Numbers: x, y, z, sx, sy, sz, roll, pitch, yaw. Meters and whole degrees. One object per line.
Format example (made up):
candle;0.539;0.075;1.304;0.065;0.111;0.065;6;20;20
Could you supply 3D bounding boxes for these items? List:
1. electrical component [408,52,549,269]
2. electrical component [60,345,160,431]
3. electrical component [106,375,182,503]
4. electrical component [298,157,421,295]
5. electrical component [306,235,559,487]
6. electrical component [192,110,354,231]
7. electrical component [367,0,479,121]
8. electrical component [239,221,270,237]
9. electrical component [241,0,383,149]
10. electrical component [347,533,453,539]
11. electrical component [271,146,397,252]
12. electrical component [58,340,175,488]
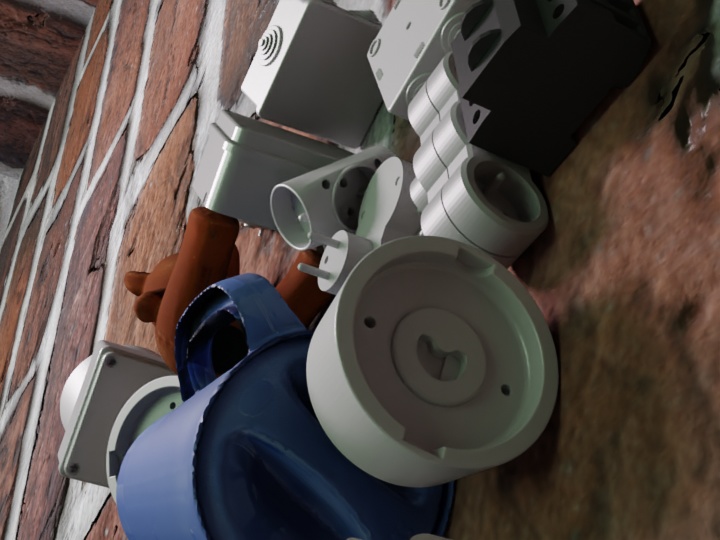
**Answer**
electrical component;0.051;-0.047;0.572;0.073;0.052;0.138;-51;30;38
electrical component;-0.202;0.126;0.940;0.060;0.108;0.108;32;102;60
electrical component;-0.123;0.135;0.779;0.108;0.060;0.108;-10;69;29
electrical component;0.000;0.000;0.621;0.052;0.074;0.138;5;76;67
electrical component;0.028;0.046;0.487;0.060;0.108;0.108;133;149;-55
electrical component;-0.049;-0.061;0.731;0.057;0.113;0.078;-69;22;11
electrical component;0.049;-0.140;0.655;0.099;0.048;0.099;-58;26;27
electrical component;-0.082;-0.069;0.906;0.040;0.040;0.078;5;76;67
electrical component;-0.027;-0.145;0.769;0.099;0.100;0.048;-63;37;18
electrical component;0.046;0.159;0.371;0.061;0.089;0.150;-66;23;10
electrical component;-0.008;-0.029;0.674;0.044;0.077;0.079;10;120;54
electrical component;-0.179;0.125;0.881;0.056;0.109;0.108;16;87;70
